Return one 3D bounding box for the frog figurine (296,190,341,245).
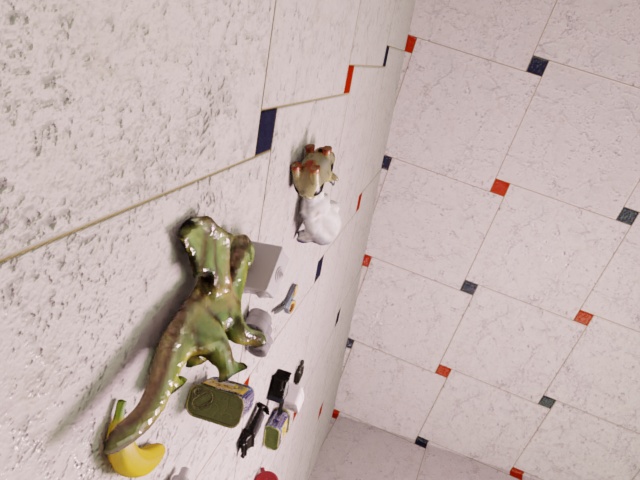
[{"bbox_3d":[0.004,-0.067,1.340,0.140,0.123,0.155,-38,158,-41],"label":"frog figurine"}]

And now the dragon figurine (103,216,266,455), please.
[{"bbox_3d":[-0.179,0.087,0.739,0.414,0.122,0.241,-36,122,-72],"label":"dragon figurine"}]
